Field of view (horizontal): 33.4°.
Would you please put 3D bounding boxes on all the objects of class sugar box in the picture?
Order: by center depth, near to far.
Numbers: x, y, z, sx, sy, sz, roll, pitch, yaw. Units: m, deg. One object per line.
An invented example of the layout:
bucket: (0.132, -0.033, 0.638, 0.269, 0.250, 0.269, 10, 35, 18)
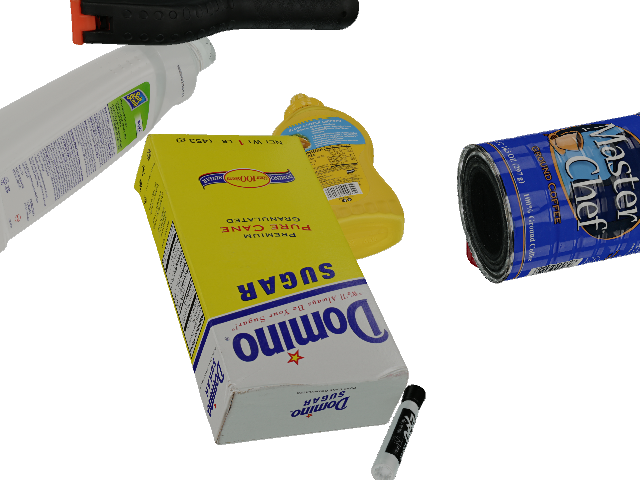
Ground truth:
sugar box: (-0.030, 0.016, 0.547, 0.093, 0.048, 0.176, -3, 44, -25)

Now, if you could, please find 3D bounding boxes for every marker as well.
marker: (0.065, 0.152, 0.860, 0.020, 0.020, 0.121, 0, 24, 19)

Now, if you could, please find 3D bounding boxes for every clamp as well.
clamp: (-0.075, -0.149, 0.661, 0.171, 0.039, 0.120, -8, 22, -24)

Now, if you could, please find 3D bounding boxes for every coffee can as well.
coffee can: (0.183, -0.032, 0.776, 0.140, 0.103, 0.103, -11, 2, -9)

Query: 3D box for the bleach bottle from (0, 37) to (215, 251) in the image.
bleach bottle: (-0.190, -0.095, 0.878, 0.250, 0.068, 0.103, -37, -26, -26)

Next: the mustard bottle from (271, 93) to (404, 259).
mustard bottle: (0.003, -0.067, 0.959, 0.096, 0.192, 0.058, -13, -42, -8)

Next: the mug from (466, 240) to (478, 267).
mug: (0.220, -0.018, 1.251, 0.093, 0.081, 0.117, 20, 33, 38)
